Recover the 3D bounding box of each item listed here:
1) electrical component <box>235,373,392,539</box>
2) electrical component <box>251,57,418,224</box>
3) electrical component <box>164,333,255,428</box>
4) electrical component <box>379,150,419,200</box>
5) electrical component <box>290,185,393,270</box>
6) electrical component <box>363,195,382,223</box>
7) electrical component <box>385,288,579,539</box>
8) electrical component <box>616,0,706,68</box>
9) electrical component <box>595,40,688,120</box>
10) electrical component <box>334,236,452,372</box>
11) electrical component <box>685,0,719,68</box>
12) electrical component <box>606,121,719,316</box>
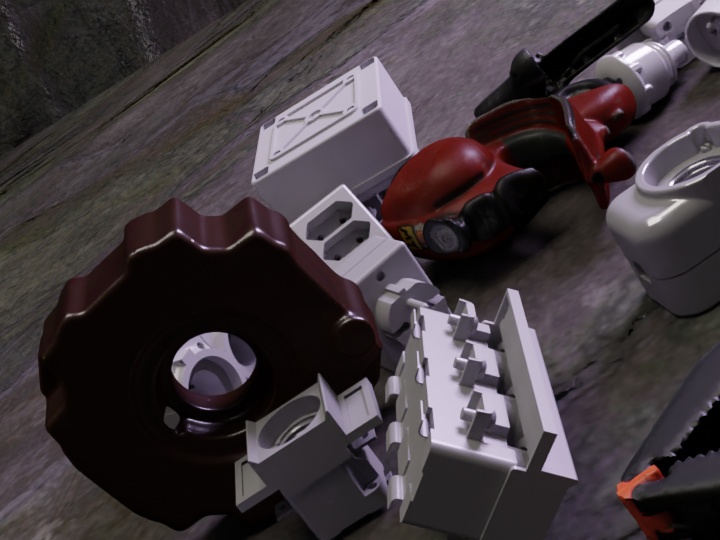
[{"bbox_3d":[-0.019,0.094,0.529,0.081,0.063,0.042,-33,21,6],"label":"electrical component"},{"bbox_3d":[-0.018,-0.090,0.774,0.109,0.056,0.108,-29,26,15],"label":"electrical component"},{"bbox_3d":[-0.090,0.051,0.693,0.062,0.089,0.150,-19,26,37],"label":"electrical component"},{"bbox_3d":[0.021,-0.081,0.873,0.066,0.047,0.077,-25,7,21],"label":"electrical component"},{"bbox_3d":[0.000,0.000,0.705,0.047,0.083,0.075,-39,-17,-9],"label":"electrical component"},{"bbox_3d":[-0.027,-0.032,0.828,0.089,0.055,0.050,-27,22,21],"label":"electrical component"},{"bbox_3d":[0.048,0.065,0.471,0.121,0.063,0.078,-88,15,-65],"label":"electrical component"},{"bbox_3d":[0.227,-0.176,0.775,0.081,0.042,0.063,-34,24,5],"label":"electrical component"},{"bbox_3d":[0.195,-0.135,0.730,0.062,0.048,0.048,-32,19,-17],"label":"electrical component"},{"bbox_3d":[0.025,0.023,0.614,0.047,0.065,0.077,-41,21,-14],"label":"electrical component"},{"bbox_3d":[0.266,-0.174,0.704,0.077,0.044,0.079,-46,23,-27],"label":"electrical component"},{"bbox_3d":[0.171,-0.032,0.516,0.095,0.059,0.053,-35,20,1],"label":"electrical component"}]
